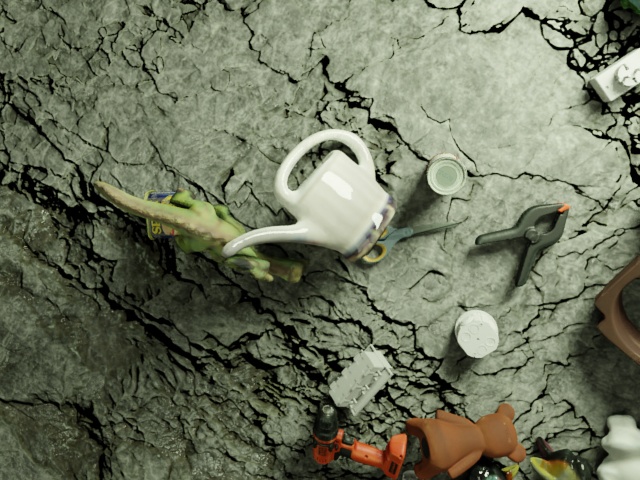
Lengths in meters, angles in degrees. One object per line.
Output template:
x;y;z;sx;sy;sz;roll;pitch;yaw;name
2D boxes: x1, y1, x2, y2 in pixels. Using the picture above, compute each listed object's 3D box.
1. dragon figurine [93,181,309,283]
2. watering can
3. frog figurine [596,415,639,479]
-0.182;0.000;0.926;0.245;0.407;0.122;24;92;46;dragon figurine
0.003;-0.046;0.905;0.224;0.102;0.354;40;63;-6;watering can
0.578;0.412;0.957;0.136;0.122;0.163;-37;56;24;frog figurine
